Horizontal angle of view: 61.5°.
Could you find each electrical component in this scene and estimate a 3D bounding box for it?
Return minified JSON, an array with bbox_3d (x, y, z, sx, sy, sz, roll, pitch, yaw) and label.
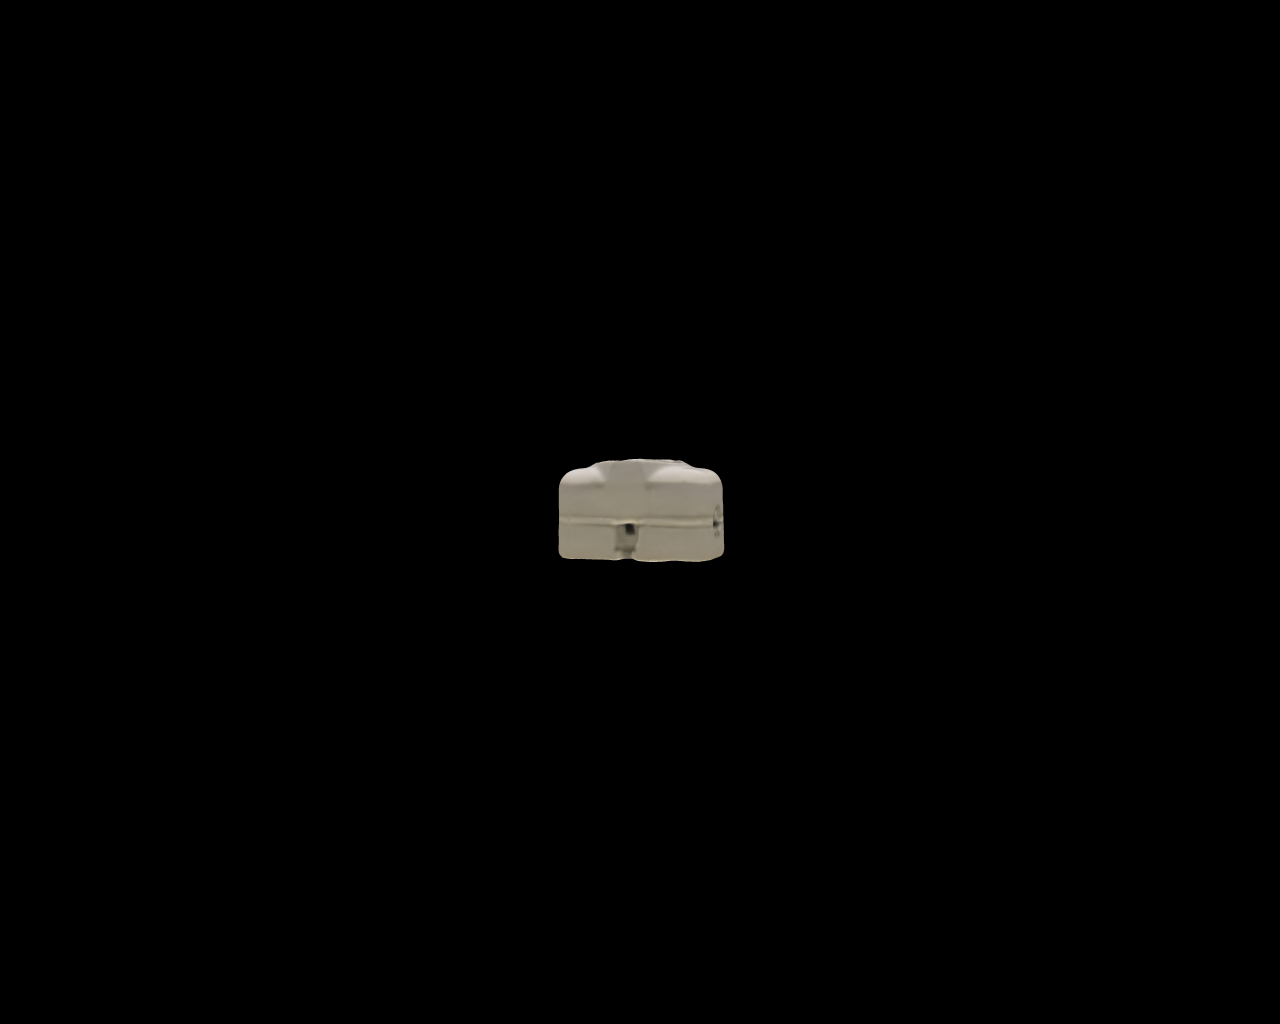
[{"bbox_3d":[0.001,-0.003,0.650,0.095,0.059,0.054,1,4,20],"label":"electrical component"}]
